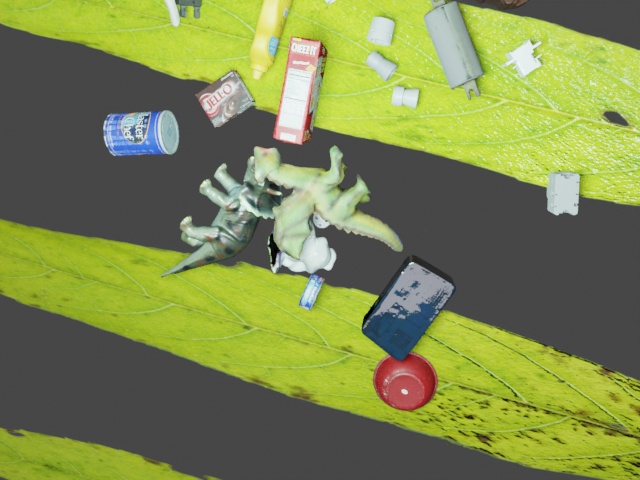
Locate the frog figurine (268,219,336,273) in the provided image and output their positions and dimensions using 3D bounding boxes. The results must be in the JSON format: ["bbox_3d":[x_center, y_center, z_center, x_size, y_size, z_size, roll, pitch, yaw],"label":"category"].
[{"bbox_3d":[-0.038,0.014,1.231,0.159,0.135,0.124,1,21,-29],"label":"frog figurine"}]

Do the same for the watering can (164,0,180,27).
[{"bbox_3d":[-0.390,-0.669,1.138,0.224,0.343,0.105,7,16,-12],"label":"watering can"}]

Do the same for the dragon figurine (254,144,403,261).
[{"bbox_3d":[0.003,-0.058,1.146,0.243,0.406,0.123,-39,19,-5],"label":"dragon figurine"}]
